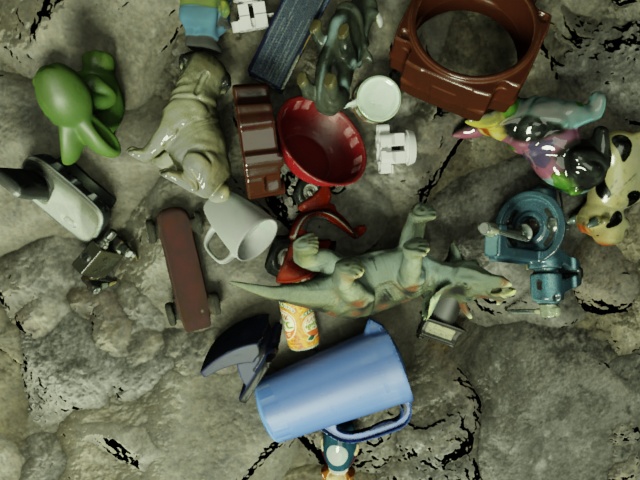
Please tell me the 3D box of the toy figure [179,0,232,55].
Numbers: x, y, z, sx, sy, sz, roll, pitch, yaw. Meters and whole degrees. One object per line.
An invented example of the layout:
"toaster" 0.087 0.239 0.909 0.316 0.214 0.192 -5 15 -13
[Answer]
"toy figure" -0.168 -0.372 0.791 0.082 0.089 0.180 4 96 -12

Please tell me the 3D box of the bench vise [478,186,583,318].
"bench vise" 0.330 0.016 0.861 0.240 0.129 0.223 7 91 -41

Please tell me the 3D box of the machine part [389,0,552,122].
"machine part" 0.221 -0.297 0.802 0.201 0.087 0.201 25 76 9

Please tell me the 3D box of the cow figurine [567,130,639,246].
"cow figurine" 0.488 -0.085 0.902 0.127 0.085 0.194 -5 101 -11

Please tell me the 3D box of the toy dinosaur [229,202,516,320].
"toy dinosaur" 0.079 0.065 0.827 0.405 0.131 0.191 -10 132 0

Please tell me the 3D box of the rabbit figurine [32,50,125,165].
"rabbit figurine" -0.351 -0.188 0.759 0.121 0.170 0.159 -11 99 -4

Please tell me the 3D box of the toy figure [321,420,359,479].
"toy figure" 0.031 0.389 0.941 0.058 0.064 0.154 -6 102 -50

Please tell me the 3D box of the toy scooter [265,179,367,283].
"toy scooter" -0.002 -0.003 0.872 0.135 0.075 0.183 23 91 -10

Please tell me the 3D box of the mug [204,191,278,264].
"mug" -0.138 -0.021 0.843 0.109 0.080 0.107 -48 65 4

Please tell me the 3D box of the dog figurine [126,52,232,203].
"dog figurine" -0.166 -0.169 0.798 0.172 0.121 0.190 32 93 0

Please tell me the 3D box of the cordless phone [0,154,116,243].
"cordless phone" -0.380 -0.059 0.769 0.146 0.184 0.089 43 88 -10

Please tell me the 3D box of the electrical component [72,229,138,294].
"electrical component" -0.338 0.035 0.848 0.045 0.078 0.102 43 86 14

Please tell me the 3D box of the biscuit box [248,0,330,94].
"biscuit box" -0.039 -0.330 0.825 0.063 0.059 0.202 28 95 -7

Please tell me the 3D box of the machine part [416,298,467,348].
"machine part" 0.222 0.115 0.929 0.084 0.039 0.138 17 98 0

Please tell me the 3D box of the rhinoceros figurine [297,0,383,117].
"rhinoceros figurine" 0.038 -0.281 0.808 0.112 0.073 0.190 27 79 -52

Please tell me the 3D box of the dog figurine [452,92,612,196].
"dog figurine" 0.331 -0.162 0.861 0.219 0.108 0.191 -3 86 -1

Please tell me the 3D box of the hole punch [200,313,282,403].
"hole punch" -0.122 0.176 0.860 0.092 0.142 0.115 34 105 -5

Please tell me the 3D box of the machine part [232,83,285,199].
"machine part" -0.092 -0.146 0.794 0.056 0.179 0.179 -9 99 -8

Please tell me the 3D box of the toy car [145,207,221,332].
"toy car" -0.219 0.046 0.866 0.089 0.053 0.202 -14 97 -17
